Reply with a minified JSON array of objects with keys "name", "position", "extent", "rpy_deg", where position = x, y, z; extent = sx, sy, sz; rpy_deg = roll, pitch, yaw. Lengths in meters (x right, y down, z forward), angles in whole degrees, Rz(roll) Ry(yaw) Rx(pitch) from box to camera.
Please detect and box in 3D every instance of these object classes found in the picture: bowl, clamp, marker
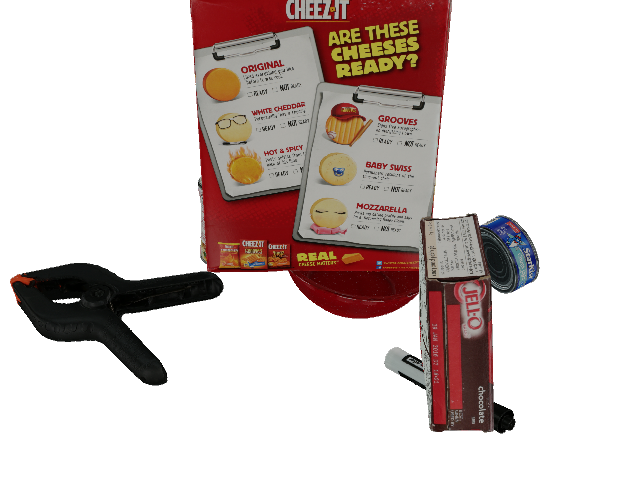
[{"name":"bowl","position":[0.033,0.025,1.026],"extent":[0.162,0.055,0.162],"rpy_deg":[6,37,-5]},{"name":"clamp","position":[-0.167,0.050,0.868],"extent":[0.172,0.039,0.120],"rpy_deg":[19,38,21]},{"name":"marker","position":[0.096,0.112,0.802],"extent":[0.020,0.020,0.121],"rpy_deg":[0,19,-44]}]

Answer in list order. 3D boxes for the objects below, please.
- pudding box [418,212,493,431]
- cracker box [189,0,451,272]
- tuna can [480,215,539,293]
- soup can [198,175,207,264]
[{"name":"pudding box","position":[0.076,0.043,0.605],"extent":[0.039,0.090,0.113],"rpy_deg":[-2,19,3]},{"name":"cracker box","position":[-0.001,-0.081,0.738],"extent":[0.164,0.214,0.072],"rpy_deg":[0,34,-1]},{"name":"tuna can","position":[0.209,0.017,1.222],"extent":[0.033,0.086,0.086],"rpy_deg":[-26,10,-21]},{"name":"soup can","position":[-0.114,-0.027,1.292],"extent":[0.068,0.102,0.068],"rpy_deg":[0,26,0]}]
